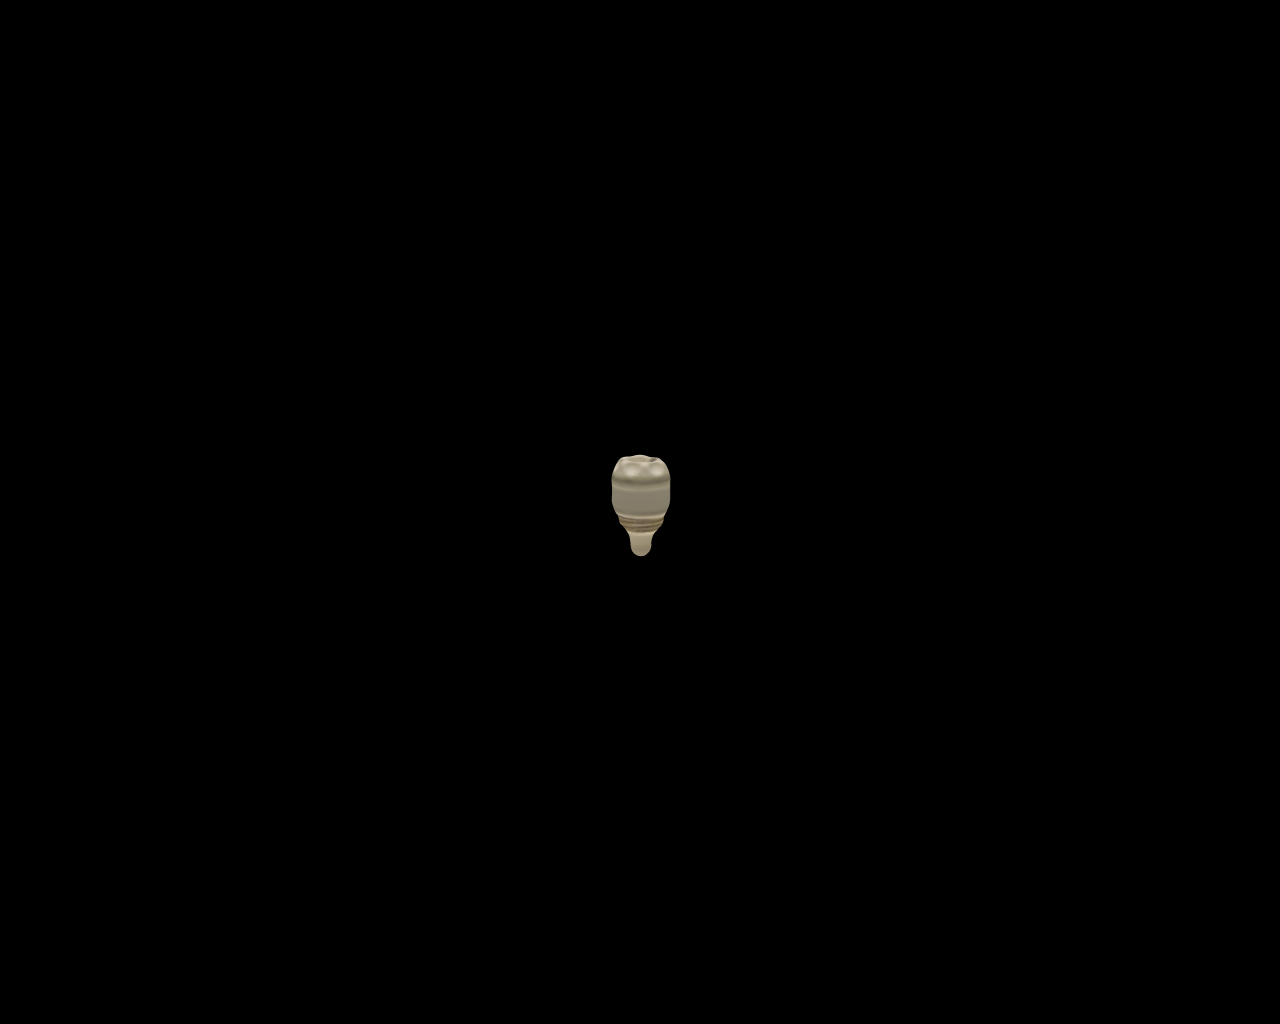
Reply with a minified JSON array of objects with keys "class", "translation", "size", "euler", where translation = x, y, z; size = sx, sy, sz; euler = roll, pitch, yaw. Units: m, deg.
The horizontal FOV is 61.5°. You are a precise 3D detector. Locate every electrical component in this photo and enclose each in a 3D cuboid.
[{"class":"electrical component","translation":[0.001,-0.003,0.650],"size":[0.035,0.061,0.035],"euler":[0,14,0]}]
